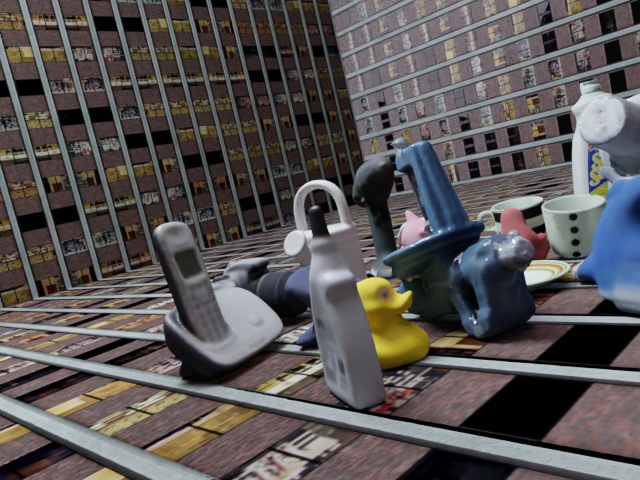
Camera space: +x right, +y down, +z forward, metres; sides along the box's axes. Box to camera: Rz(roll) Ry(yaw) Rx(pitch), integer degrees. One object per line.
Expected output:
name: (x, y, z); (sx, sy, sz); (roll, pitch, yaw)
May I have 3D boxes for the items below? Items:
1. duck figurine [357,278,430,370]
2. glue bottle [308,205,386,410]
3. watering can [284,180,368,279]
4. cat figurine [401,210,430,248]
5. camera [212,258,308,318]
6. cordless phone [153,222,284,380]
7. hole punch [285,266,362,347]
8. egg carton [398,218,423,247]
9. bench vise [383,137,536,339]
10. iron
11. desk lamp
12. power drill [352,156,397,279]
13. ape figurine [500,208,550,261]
duck figurine: (0.053, 0.082, 0.583); (0.104, 0.086, 0.078); (-11, 6, 17)
glue bottle: (0.015, 0.055, 0.500); (0.037, 0.173, 0.078); (-15, 7, -19)
watering can: (0.010, 0.003, 0.894); (0.100, 0.194, 0.173); (-12, 6, 11)
cat figurine: (0.161, 0.008, 0.889); (0.067, 0.118, 0.128); (-11, 6, 18)
camera: (-0.094, 0.079, 0.854); (0.136, 0.101, 0.143); (-9, 8, 37)
cordless phone: (-0.127, 0.061, 0.694); (0.094, 0.185, 0.148); (-10, 7, 29)
hole punch: (0.021, 0.073, 0.708); (0.101, 0.091, 0.109); (-11, 7, 21)
egg carton: (0.232, -0.013, 1.158); (0.150, 0.069, 0.107); (-12, 6, 9)
bench vise: (0.150, -0.014, 0.626); (0.122, 0.220, 0.206); (-19, 8, -41)
iron: (0.353, -0.008, 0.502); (0.119, 0.141, 0.257); (-16, 7, -23)
desk lamp: (0.389, -0.075, 0.704); (0.204, 0.213, 0.117); (-18, 8, -41)
power drill: (0.110, -0.041, 1.019); (0.075, 0.208, 0.229); (-14, 6, -5)
ape figurine: (0.288, -0.003, 0.835); (0.077, 0.092, 0.076); (-8, 8, 38)
